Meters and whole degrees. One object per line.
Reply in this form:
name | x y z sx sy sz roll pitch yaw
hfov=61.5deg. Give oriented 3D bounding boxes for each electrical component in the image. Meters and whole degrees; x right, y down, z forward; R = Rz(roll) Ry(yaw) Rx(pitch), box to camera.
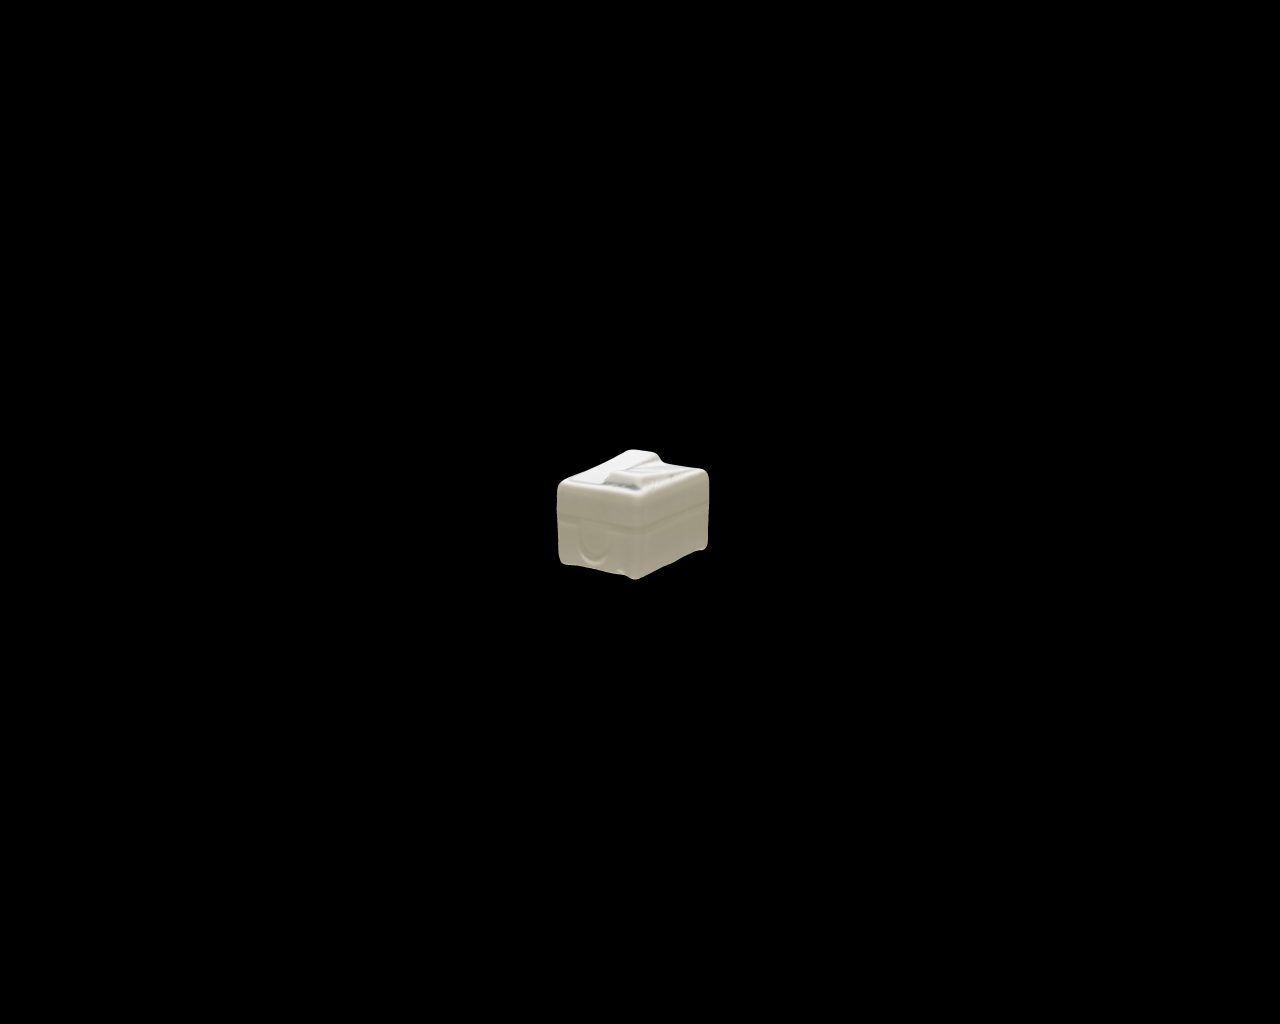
electrical component | 0.001 -0.003 0.650 0.062 0.061 0.096 11 19 34
